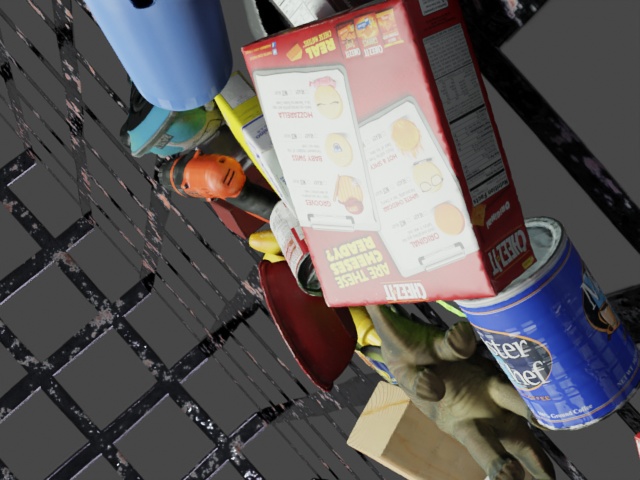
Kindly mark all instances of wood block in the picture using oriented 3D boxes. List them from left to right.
[{"bbox_3d":[0.150,0.265,1.310,0.206,0.090,0.091,33,169,-21],"label":"wood block"}]

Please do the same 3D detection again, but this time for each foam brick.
[{"bbox_3d":[-0.090,-0.048,1.363,0.053,0.078,0.051,31,156,49],"label":"foam brick"}]

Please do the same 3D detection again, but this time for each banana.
[{"bbox_3d":[0.016,0.025,1.213,0.197,0.070,0.037,26,-140,-30],"label":"banana"}]

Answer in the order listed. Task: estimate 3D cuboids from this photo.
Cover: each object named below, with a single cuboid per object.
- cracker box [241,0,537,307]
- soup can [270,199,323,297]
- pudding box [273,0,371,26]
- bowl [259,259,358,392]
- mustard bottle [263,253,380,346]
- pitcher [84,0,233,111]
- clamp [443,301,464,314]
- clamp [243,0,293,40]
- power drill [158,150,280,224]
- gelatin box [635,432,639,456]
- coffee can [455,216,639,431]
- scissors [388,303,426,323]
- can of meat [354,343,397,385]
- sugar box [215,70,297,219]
[{"bbox_3d":[0.049,-0.064,0.779,0.164,0.071,0.213,-7,107,45],"label":"cracker box"},{"bbox_3d":[-0.007,0.001,1.113,0.068,0.068,0.102,63,179,-41],"label":"soup can"},{"bbox_3d":[0.015,-0.177,0.851,0.113,0.039,0.090,52,164,-5],"label":"pudding box"},{"bbox_3d":[-0.004,0.081,1.158,0.162,0.055,0.162,59,-171,-17],"label":"bowl"},{"bbox_3d":[0.018,0.069,1.314,0.096,0.058,0.192,-2,-144,-47],"label":"mustard bottle"},{"bbox_3d":[-0.160,-0.241,1.040,0.145,0.149,0.243,25,161,17],"label":"pitcher"},{"bbox_3d":[0.180,0.068,0.954,0.171,0.039,0.120,42,145,-19],"label":"clamp"},{"bbox_3d":[-0.003,-0.157,0.942,0.165,0.036,0.210,10,135,52],"label":"clamp"},{"bbox_3d":[-0.089,-0.046,1.256,0.187,0.057,0.185,25,173,-27],"label":"power drill"},{"bbox_3d":[0.321,0.206,0.942,0.073,0.030,0.089,35,159,43],"label":"gelatin box"},{"bbox_3d":[0.182,0.067,0.853,0.140,0.102,0.103,54,164,-19],"label":"coffee can"},{"bbox_3d":[0.153,0.157,1.300,0.202,0.016,0.096,50,168,-4],"label":"scissors"},{"bbox_3d":[0.071,0.130,1.365,0.084,0.057,0.102,47,174,-33],"label":"can of meat"},{"bbox_3d":[-0.057,-0.103,1.129,0.093,0.048,0.176,61,177,-37],"label":"sugar box"}]
